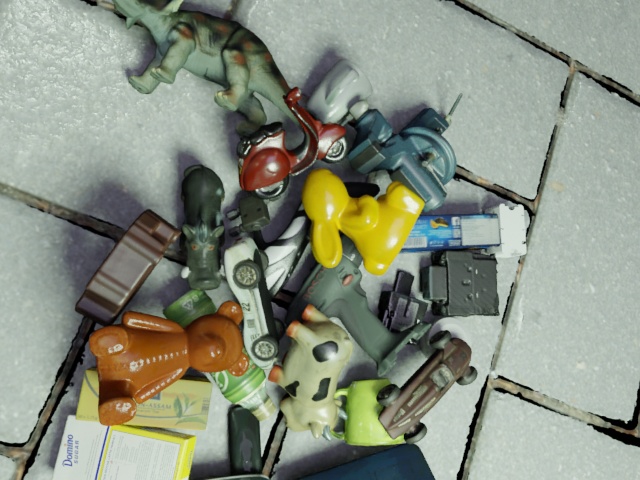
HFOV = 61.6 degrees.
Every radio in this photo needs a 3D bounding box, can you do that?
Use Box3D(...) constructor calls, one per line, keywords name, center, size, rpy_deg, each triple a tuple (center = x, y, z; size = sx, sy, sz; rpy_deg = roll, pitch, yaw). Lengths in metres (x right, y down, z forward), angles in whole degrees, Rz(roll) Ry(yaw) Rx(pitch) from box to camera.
Box3D(name="radio", center=(0.065, 0.397, 0.793), size=(0.230, 0.073, 0.131), rpy_deg=(-14, 54, -11))

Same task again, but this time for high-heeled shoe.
Box3D(name="high-heeled shoe", center=(-0.002, -0.003, 0.862), size=(0.249, 0.086, 0.145), rpy_deg=(-17, 78, -6))

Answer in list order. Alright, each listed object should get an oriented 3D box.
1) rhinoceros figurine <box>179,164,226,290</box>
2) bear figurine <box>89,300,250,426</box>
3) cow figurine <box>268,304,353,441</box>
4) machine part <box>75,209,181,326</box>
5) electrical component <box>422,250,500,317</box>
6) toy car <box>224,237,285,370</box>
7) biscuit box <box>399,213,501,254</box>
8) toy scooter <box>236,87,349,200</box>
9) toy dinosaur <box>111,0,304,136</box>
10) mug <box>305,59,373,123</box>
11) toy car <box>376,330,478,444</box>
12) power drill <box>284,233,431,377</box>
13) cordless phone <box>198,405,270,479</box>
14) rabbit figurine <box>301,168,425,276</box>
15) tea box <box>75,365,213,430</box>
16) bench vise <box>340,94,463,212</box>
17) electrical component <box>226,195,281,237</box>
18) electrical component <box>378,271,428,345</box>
Box3D(name="rhinoceros figurine", center=(-0.172, -0.017, 0.806), size=(0.073, 0.112, 0.190), rpy_deg=(2, 73, -18))
Box3D(name="bear figurine", center=(-0.181, 0.147, 0.685), size=(0.196, 0.132, 0.120), rpy_deg=(-4, 92, -18))
Box3D(name="cow figurine", center=(-0.007, 0.206, 0.790), size=(0.127, 0.194, 0.085), rpy_deg=(29, 29, 17))
Box3D(name="machine part", center=(-0.263, 0.041, 0.743), size=(0.056, 0.179, 0.179), rpy_deg=(36, 74, -11))
Box3D(name="electrical component", center=(0.243, 0.077, 0.937), size=(0.134, 0.058, 0.115), rpy_deg=(1, 79, -16))
Box3D(name="toy car", center=(-0.095, 0.094, 0.793), size=(0.056, 0.073, 0.201), rpy_deg=(-9, 106, 8))
Box3D(name="biscuit box", center=(0.210, -0.011, 0.938), size=(0.203, 0.063, 0.059), rpy_deg=(-2, 83, -16))
Box3D(name="toy scooter", center=(-0.052, -0.148, 0.801), size=(0.184, 0.075, 0.135), rpy_deg=(-28, 130, -3))
Box3D(name="toy dinosaur", center=(-0.161, -0.294, 0.854), size=(0.405, 0.131, 0.192), rpy_deg=(23, 77, -18))
Box3D(name="mug", center=(0.028, -0.240, 0.904), size=(0.081, 0.109, 0.107), rpy_deg=(44, 86, -11))
Box3D(name="toy car", center=(0.169, 0.223, 0.826), size=(0.202, 0.053, 0.089), rpy_deg=(-35, 95, -32))
Box3D(name="power drill", center=(0.072, 0.093, 0.845), size=(0.207, 0.086, 0.232), rpy_deg=(41, 81, 12))
Box3D(name="cordless phone", center=(-0.146, 0.339, 0.786), size=(0.147, 0.088, 0.184), rpy_deg=(-1, 70, -14))
Box3D(name="rabbit figurine", center=(0.044, -0.033, 0.806), size=(0.173, 0.122, 0.162), rpy_deg=(32, 90, -6))
Box3D(name="tea box", center=(-0.243, 0.221, 0.757), size=(0.170, 0.098, 0.068), rpy_deg=(11, 79, -12))
Box3D(name="bench vise", center=(0.154, -0.169, 0.923), size=(0.224, 0.129, 0.240), rpy_deg=(42, 52, 3))
Box3D(name="electrical component", center=(-0.103, -0.042, 0.843), size=(0.094, 0.021, 0.063), rpy_deg=(-24, 52, 10))
Box3D(name="electrical component", center=(0.140, 0.111, 0.908), size=(0.075, 0.048, 0.119), rpy_deg=(23, 78, -12))
